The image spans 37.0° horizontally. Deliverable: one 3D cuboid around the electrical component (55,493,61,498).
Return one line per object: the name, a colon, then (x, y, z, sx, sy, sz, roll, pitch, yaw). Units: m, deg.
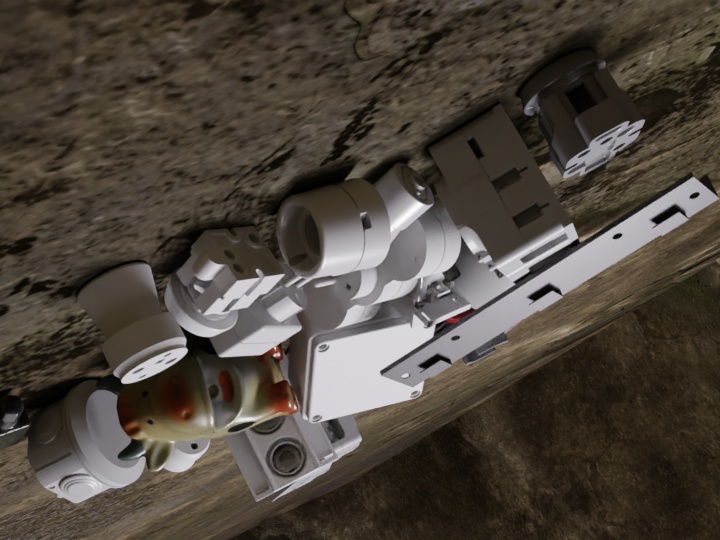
electrical component: (-0.225, 0.142, 0.835, 0.045, 0.055, 0.045, -27, 168, -7)

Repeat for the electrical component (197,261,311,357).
electrical component: (-0.062, 0.020, 0.725, 0.077, 0.047, 0.066, -33, 167, 15)

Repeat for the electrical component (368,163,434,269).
electrical component: (0.015, -0.037, 0.683, 0.065, 0.044, 0.044, -41, 163, 27)

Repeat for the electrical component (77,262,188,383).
electrical component: (-0.127, 0.030, 0.605, 0.045, 0.055, 0.045, -28, 168, -6)

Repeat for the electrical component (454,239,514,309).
electrical component: (0.119, -0.019, 0.852, 0.099, 0.099, 0.064, -21, 159, -31)

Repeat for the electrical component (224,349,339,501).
electrical component: (-0.082, 0.129, 0.940, 0.079, 0.121, 0.063, -27, 170, -8)

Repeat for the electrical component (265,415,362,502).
electrical component: (-0.070, 0.173, 1.174, 0.060, 0.105, 0.186, -22, 166, -29)

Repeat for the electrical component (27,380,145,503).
electrical component: (-0.197, 0.124, 0.776, 0.051, 0.080, 0.080, -27, 168, 18)

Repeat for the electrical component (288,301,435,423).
electrical component: (0.000, 0.064, 0.889, 0.109, 0.056, 0.108, -12, 138, -18)

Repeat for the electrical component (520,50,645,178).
electrical component: (0.135, -0.098, 0.663, 0.058, 0.057, 0.078, -29, 167, 0)

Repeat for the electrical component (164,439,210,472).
electrical component: (-0.180, 0.176, 1.090, 0.045, 0.045, 0.055, -20, 164, -34)

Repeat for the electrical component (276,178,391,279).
electrical component: (-0.017, -0.024, 0.637, 0.047, 0.055, 0.055, -15, 162, -35)

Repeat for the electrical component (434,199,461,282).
electrical component: (0.054, -0.020, 0.783, 0.035, 0.061, 0.035, -27, 168, -6)

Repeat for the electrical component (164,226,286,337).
electrical component: (-0.083, 0.007, 0.635, 0.055, 0.048, 0.066, -45, 161, 29)

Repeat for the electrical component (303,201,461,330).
electrical component: (0.000, 0.000, 0.755, 0.074, 0.052, 0.138, -13, 164, -45)

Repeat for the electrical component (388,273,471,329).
electrical component: (0.046, 0.002, 0.831, 0.042, 0.081, 0.063, -23, 138, -27)

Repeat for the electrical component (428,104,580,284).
electrical component: (0.099, -0.042, 0.730, 0.062, 0.089, 0.150, -31, 167, 9)
